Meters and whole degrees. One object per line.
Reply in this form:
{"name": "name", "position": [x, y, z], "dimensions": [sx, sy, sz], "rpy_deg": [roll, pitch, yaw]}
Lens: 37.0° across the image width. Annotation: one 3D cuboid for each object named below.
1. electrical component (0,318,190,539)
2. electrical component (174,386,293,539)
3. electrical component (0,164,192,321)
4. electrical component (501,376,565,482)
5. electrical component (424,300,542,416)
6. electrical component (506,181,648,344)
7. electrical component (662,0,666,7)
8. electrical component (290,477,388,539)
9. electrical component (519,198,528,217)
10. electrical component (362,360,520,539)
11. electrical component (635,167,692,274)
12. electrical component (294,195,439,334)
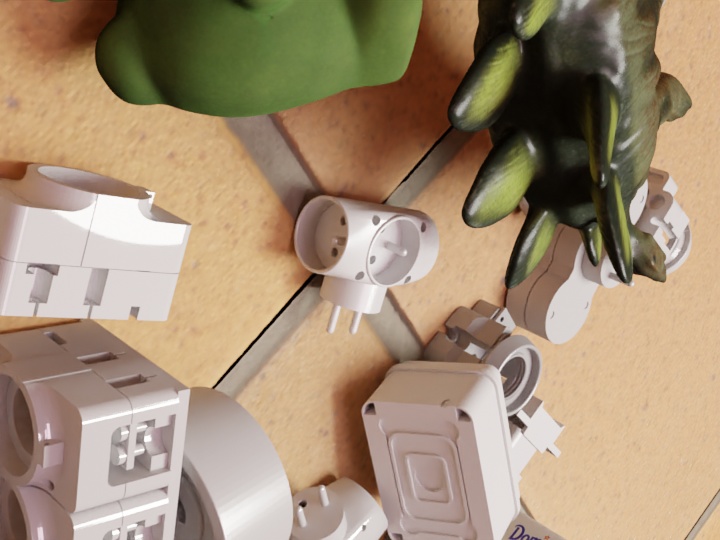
{"name": "electrical component", "position": [-0.137, 0.111, 0.502], "dimensions": [0.062, 0.089, 0.150], "rpy_deg": [-8, 115, -43]}
{"name": "electrical component", "position": [-0.081, 0.112, 0.550], "dimensions": [0.060, 0.108, 0.108], "rpy_deg": [-23, 125, -43]}
{"name": "electrical component", "position": [-0.127, -0.013, 0.481], "dimensions": [0.089, 0.050, 0.055], "rpy_deg": [5, 105, -46]}
{"name": "electrical component", "position": [0.110, 0.122, 0.791], "dimensions": [0.063, 0.042, 0.081], "rpy_deg": [-52, 136, -7]}
{"name": "electrical component", "position": [0.085, 0.064, 0.726], "dimensions": [0.078, 0.057, 0.058], "rpy_deg": [-49, 136, -15]}
{"name": "electrical component", "position": [0.167, -0.010, 0.759], "dimensions": [0.052, 0.074, 0.138], "rpy_deg": [31, 87, -48]}
{"name": "electrical component", "position": [0.151, -0.188, 0.671], "dimensions": [0.059, 0.054, 0.095], "rpy_deg": [-54, 137, -11]}
{"name": "electrical component", "position": [-0.026, 0.161, 0.667], "dimensions": [0.077, 0.043, 0.079], "rpy_deg": [-39, 144, -25]}
{"name": "electrical component", "position": [0.122, -0.053, 0.720], "dimensions": [0.040, 0.040, 0.046], "rpy_deg": [-52, 142, -13]}
{"name": "electrical component", "position": [0.055, 0.118, 0.689], "dimensions": [0.057, 0.078, 0.113], "rpy_deg": [-44, 128, -54]}
{"name": "electrical component", "position": [0.216, -0.029, 0.812], "dimensions": [0.057, 0.058, 0.078], "rpy_deg": [39, 80, -45]}
{"name": "electrical component", "position": [0.000, 0.000, 0.619], "dimensions": [0.077, 0.044, 0.079], "rpy_deg": [5, 105, -46]}
